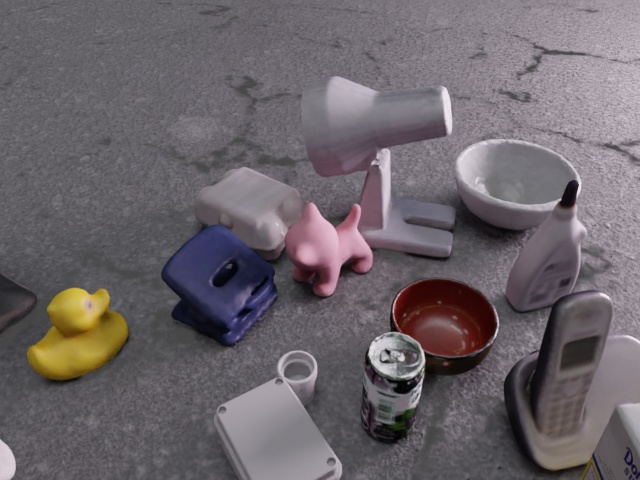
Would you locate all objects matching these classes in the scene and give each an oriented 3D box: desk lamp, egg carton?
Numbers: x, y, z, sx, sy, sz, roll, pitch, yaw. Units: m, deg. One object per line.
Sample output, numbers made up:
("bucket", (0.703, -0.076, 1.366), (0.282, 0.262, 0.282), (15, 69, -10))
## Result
("desk lamp", (0.081, -0.100, 0.726), (0.203, 0.214, 0.118), (8, 42, 10))
("egg carton", (-0.092, -0.037, 0.766), (0.150, 0.069, 0.107), (25, 47, 26))

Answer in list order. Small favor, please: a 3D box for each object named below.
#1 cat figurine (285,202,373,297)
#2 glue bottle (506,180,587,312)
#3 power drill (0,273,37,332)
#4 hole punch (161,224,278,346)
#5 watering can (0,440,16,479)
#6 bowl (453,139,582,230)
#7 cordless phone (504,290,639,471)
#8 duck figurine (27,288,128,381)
("cat figurine", (0.006, 0.002, 0.683), (0.128, 0.118, 0.067), (-33, 51, -31))
("glue bottle", (0.259, 0.006, 0.636), (0.078, 0.173, 0.037), (-12, 43, -12))
("power drill", (-0.392, 0.002, 0.619), (0.229, 0.208, 0.076), (21, 46, 23))
("hole punch", (-0.110, 0.047, 0.654), (0.100, 0.091, 0.109), (21, 46, 22))
("watering can", (-0.316, 0.196, 0.410), (0.100, 0.194, 0.173), (31, 50, 31))
("bowl", (0.263, -0.066, 0.791), (0.167, 0.075, 0.167), (0, 42, 0))
("cordless phone", (0.246, 0.113, 0.506), (0.148, 0.185, 0.094), (-13, 43, -13))
("duck figurine", (-0.263, 0.092, 0.609), (0.105, 0.086, 0.077), (-32, 50, -30))
